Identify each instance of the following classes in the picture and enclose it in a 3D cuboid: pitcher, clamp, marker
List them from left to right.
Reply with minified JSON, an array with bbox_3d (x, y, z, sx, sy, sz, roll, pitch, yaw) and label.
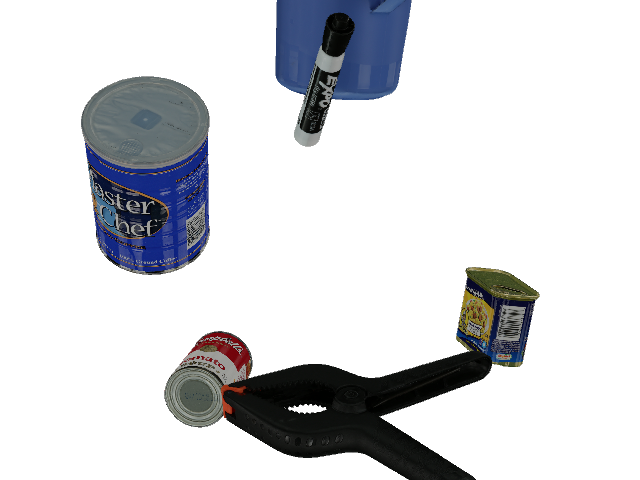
[{"bbox_3d":[0.002,-0.106,0.713,0.020,0.020,0.121,0,-33,-13],"label":"marker"},{"bbox_3d":[0.029,-0.242,0.885,0.145,0.243,0.149,8,19,11],"label":"pitcher"},{"bbox_3d":[0.031,0.125,0.809,0.210,0.036,0.164,7,30,16],"label":"clamp"}]

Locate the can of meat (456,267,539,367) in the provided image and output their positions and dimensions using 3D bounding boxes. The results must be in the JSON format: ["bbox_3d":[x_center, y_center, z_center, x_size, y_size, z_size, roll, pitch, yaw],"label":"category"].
[{"bbox_3d":[0.195,0.085,1.190,0.057,0.084,0.102,5,14,-17],"label":"can of meat"}]

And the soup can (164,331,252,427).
[{"bbox_3d":[-0.116,0.144,1.111,0.068,0.068,0.102,0,15,11],"label":"soup can"}]

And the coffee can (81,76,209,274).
[{"bbox_3d":[-0.146,-0.054,0.910,0.102,0.103,0.140,0,-40,-5],"label":"coffee can"}]
